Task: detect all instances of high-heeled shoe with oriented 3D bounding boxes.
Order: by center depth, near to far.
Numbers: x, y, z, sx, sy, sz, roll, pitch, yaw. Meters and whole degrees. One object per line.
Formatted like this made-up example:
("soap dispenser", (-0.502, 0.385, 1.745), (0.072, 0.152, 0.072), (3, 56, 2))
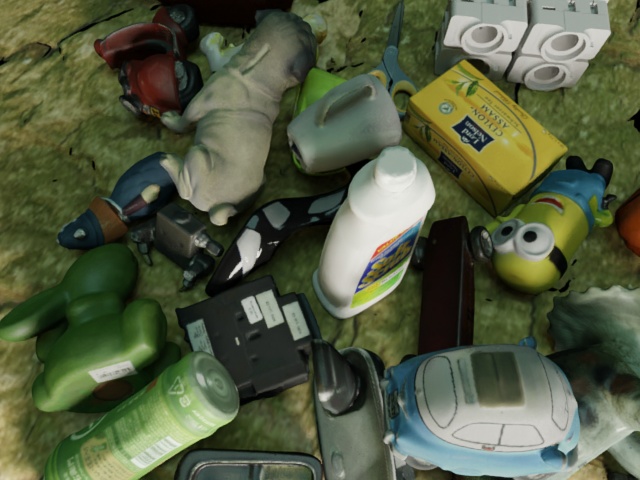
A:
("high-heeled shoe", (-0.001, -0.002, 0.600), (0.145, 0.086, 0.249), (39, 80, -3))

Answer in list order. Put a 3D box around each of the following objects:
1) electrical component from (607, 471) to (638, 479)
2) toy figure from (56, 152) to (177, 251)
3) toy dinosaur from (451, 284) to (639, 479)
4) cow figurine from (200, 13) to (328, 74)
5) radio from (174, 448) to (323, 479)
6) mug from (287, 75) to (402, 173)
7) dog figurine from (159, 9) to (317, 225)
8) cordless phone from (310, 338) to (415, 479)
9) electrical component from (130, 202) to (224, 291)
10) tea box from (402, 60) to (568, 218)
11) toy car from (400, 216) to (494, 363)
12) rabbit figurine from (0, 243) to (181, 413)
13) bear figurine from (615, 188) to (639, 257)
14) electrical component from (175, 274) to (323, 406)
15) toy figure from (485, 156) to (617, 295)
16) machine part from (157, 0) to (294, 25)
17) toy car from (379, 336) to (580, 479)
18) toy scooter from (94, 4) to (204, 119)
("electrical component", (0.331, 0.225, 0.529), (0.094, 0.021, 0.063), (6, 67, 3))
("toy figure", (-0.224, -0.038, 0.610), (0.154, 0.064, 0.058), (-44, 97, -17))
("toy dinosaur", (0.211, 0.182, 0.499), (0.405, 0.131, 0.192), (-32, 47, -3))
("cow figurine", (-0.059, -0.230, 0.689), (0.167, 0.068, 0.098), (-20, 75, -5))
("radio", (-0.073, 0.300, 0.463), (0.131, 0.073, 0.229), (6, 67, 1))
("mug", (0.021, -0.118, 0.556), (0.107, 0.109, 0.081), (-28, 75, -5))
("dog figurine", (-0.071, -0.127, 0.566), (0.121, 0.190, 0.172), (2, 59, -49))
("cordless phone", (0.027, 0.160, 0.461), (0.089, 0.184, 0.146), (-11, 67, 6))
("electrical component", (-0.158, 0.008, 0.591), (0.102, 0.078, 0.045), (38, 49, 9))
("tea box", (0.193, -0.123, 0.649), (0.098, 0.068, 0.170), (-39, 74, -16))
("toy car", (0.135, 0.071, 0.562), (0.089, 0.053, 0.202), (-15, 56, 42))
("rabbit figurine", (-0.226, 0.085, 0.549), (0.159, 0.121, 0.170), (-20, 50, -2))
("bear figurine", (0.422, 0.011, 0.570), (0.132, 0.120, 0.196), (-37, 74, -19))
("electrical component", (-0.067, 0.105, 0.555), (0.134, 0.058, 0.115), (-18, 71, -8))
("toy figure", (0.263, -0.017, 0.598), (0.180, 0.082, 0.089), (-42, 103, -23))
("machine part", (-0.132, -0.403, 0.752), (0.202, 0.087, 0.201), (2, 67, 2))
("toy car", (0.131, 0.123, 0.423), (0.162, 0.102, 0.109), (3, 53, -1))
("toy scooter", (-0.218, -0.221, 0.680), (0.135, 0.075, 0.184), (-9, 65, -5))
